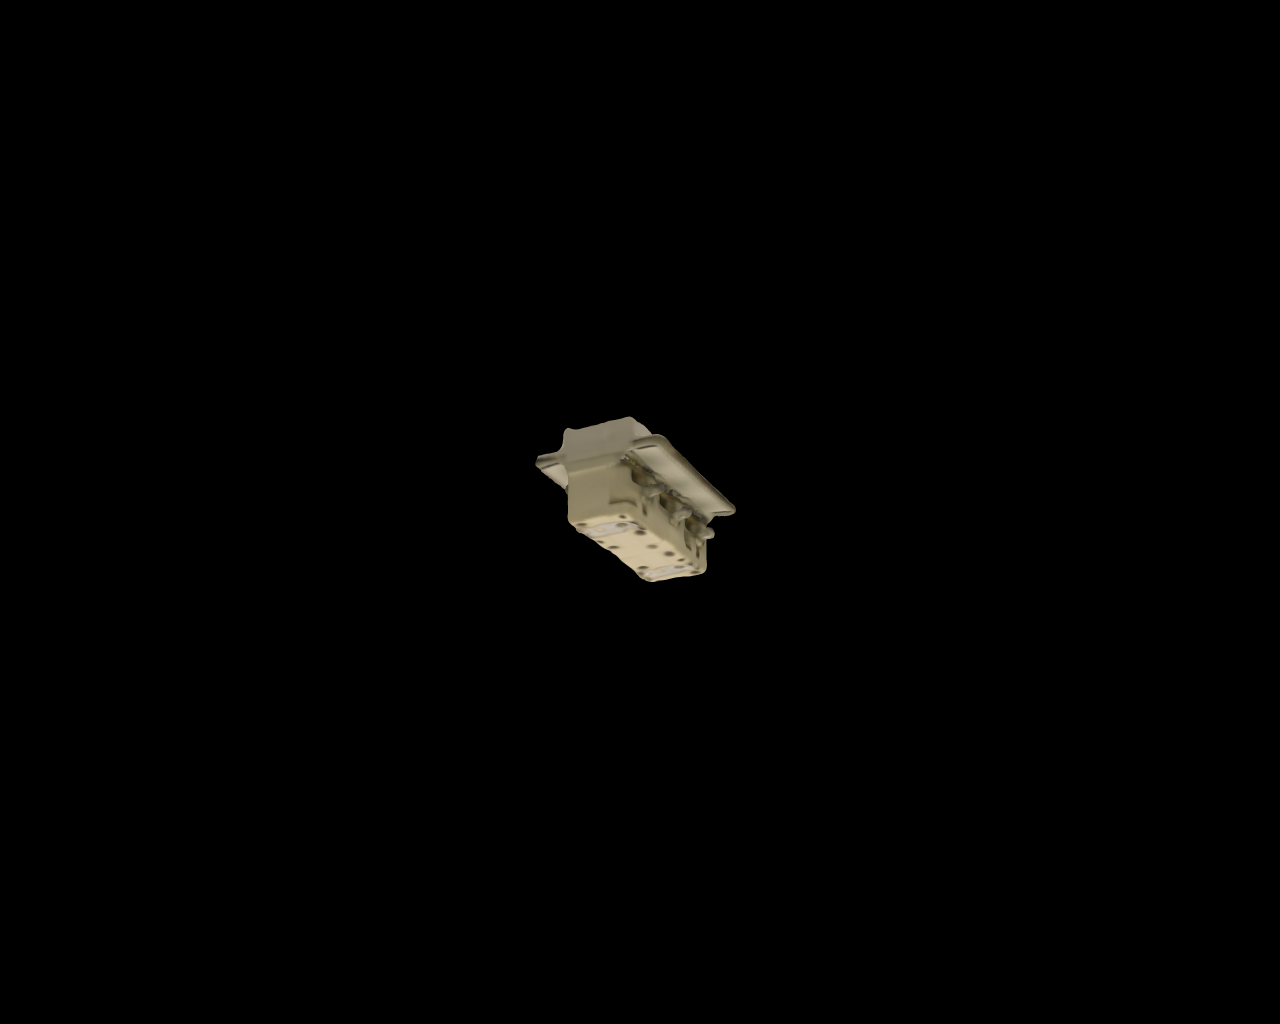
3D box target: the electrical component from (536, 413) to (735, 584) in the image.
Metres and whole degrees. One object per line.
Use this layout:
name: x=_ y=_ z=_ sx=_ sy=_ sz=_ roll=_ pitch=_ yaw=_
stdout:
electrical component: x=0.001 y=-0.003 z=0.650 sx=0.079 sy=0.063 sz=0.121 roll=-9 pitch=-24 yaw=22
